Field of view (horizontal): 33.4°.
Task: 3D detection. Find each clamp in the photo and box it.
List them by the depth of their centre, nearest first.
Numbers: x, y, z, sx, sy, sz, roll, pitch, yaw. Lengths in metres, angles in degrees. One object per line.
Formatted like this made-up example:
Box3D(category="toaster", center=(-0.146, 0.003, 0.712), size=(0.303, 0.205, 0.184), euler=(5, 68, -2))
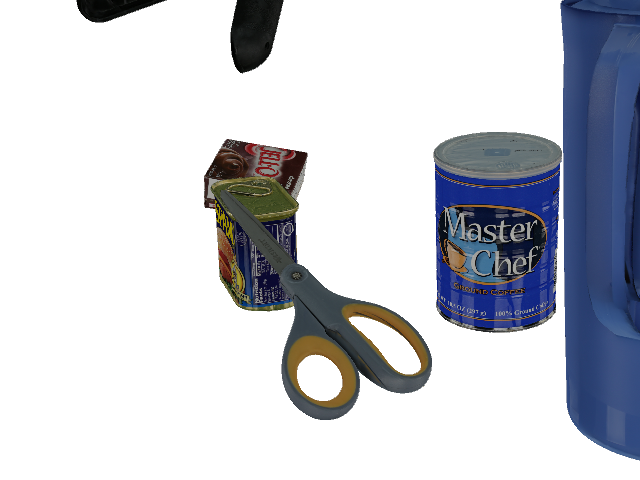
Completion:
Box3D(category="clamp", center=(-0.030, -0.147, 0.559), size=(0.120, 0.039, 0.171), euler=(35, 64, 29))

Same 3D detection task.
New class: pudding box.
Box3D(category="pudding box", center=(-0.065, -0.064, 1.096), size=(0.090, 0.039, 0.113), euler=(9, 28, 4))

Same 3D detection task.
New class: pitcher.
Box3D(category="pitcher", center=(0.183, -0.007, 0.554), size=(0.149, 0.243, 0.145), euler=(-4, 18, -8))

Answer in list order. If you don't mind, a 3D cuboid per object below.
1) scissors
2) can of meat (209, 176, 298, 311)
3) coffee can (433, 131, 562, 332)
Box3D(category="scissors", center=(-0.023, 0.040, 0.659), size=(0.202, 0.016, 0.096), euler=(33, 55, 28))
Box3D(category="can of meat", center=(-0.053, 0.002, 0.872), size=(0.057, 0.084, 0.102), euler=(-8, 21, -15))
Box3D(category="coffee can", center=(0.146, -0.009, 0.888), size=(0.103, 0.140, 0.103), euler=(-3, 23, 1))
